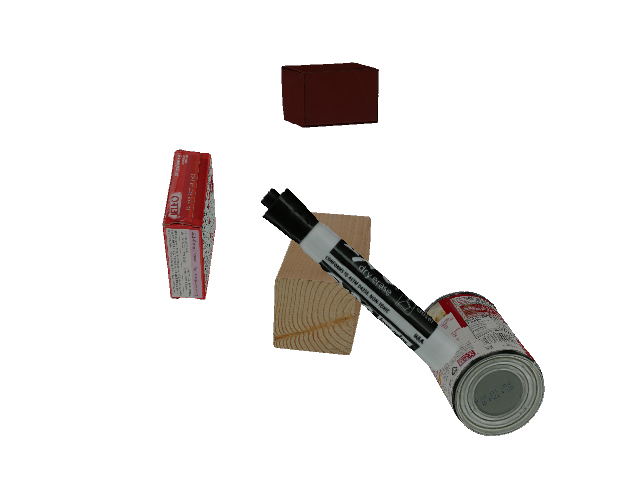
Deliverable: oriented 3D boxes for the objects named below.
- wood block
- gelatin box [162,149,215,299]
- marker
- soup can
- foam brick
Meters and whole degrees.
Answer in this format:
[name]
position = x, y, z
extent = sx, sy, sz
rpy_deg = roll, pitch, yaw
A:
[wood block]
position = 0.006, 0.045, 1.267
extent = 0.091, 0.090, 0.206
rpy_deg = 5, 23, 5
[gelatin box]
position = -0.097, -0.011, 0.792
extent = 0.030, 0.073, 0.089
rpy_deg = 3, -39, 0
[marker]
position = 0.018, 0.018, 0.527
extent = 0.121, 0.020, 0.020
rpy_deg = 42, 0, 0
[soup can]
position = 0.115, 0.088, 0.777
extent = 0.068, 0.068, 0.102
rpy_deg = 0, 21, -10
[foam brick]
position = 0.009, -0.135, 0.987
extent = 0.078, 0.051, 0.053
rpy_deg = -6, 18, -23
